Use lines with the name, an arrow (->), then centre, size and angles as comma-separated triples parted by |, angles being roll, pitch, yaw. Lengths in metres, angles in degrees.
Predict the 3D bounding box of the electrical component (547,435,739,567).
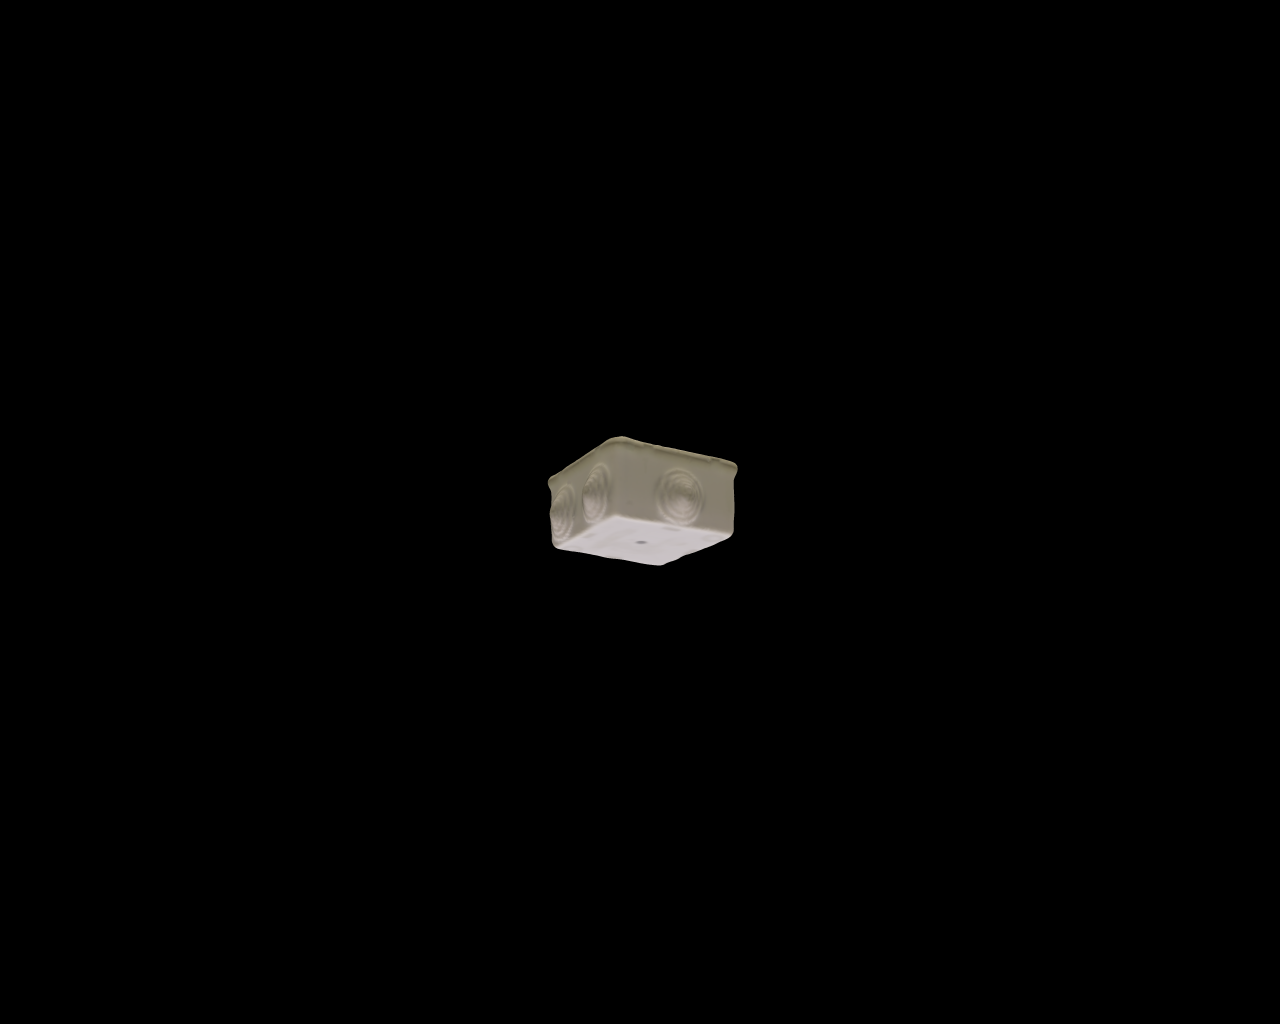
electrical component -> 0.001, -0.003, 0.650 | 0.100, 0.048, 0.099 | 11, -21, -30
